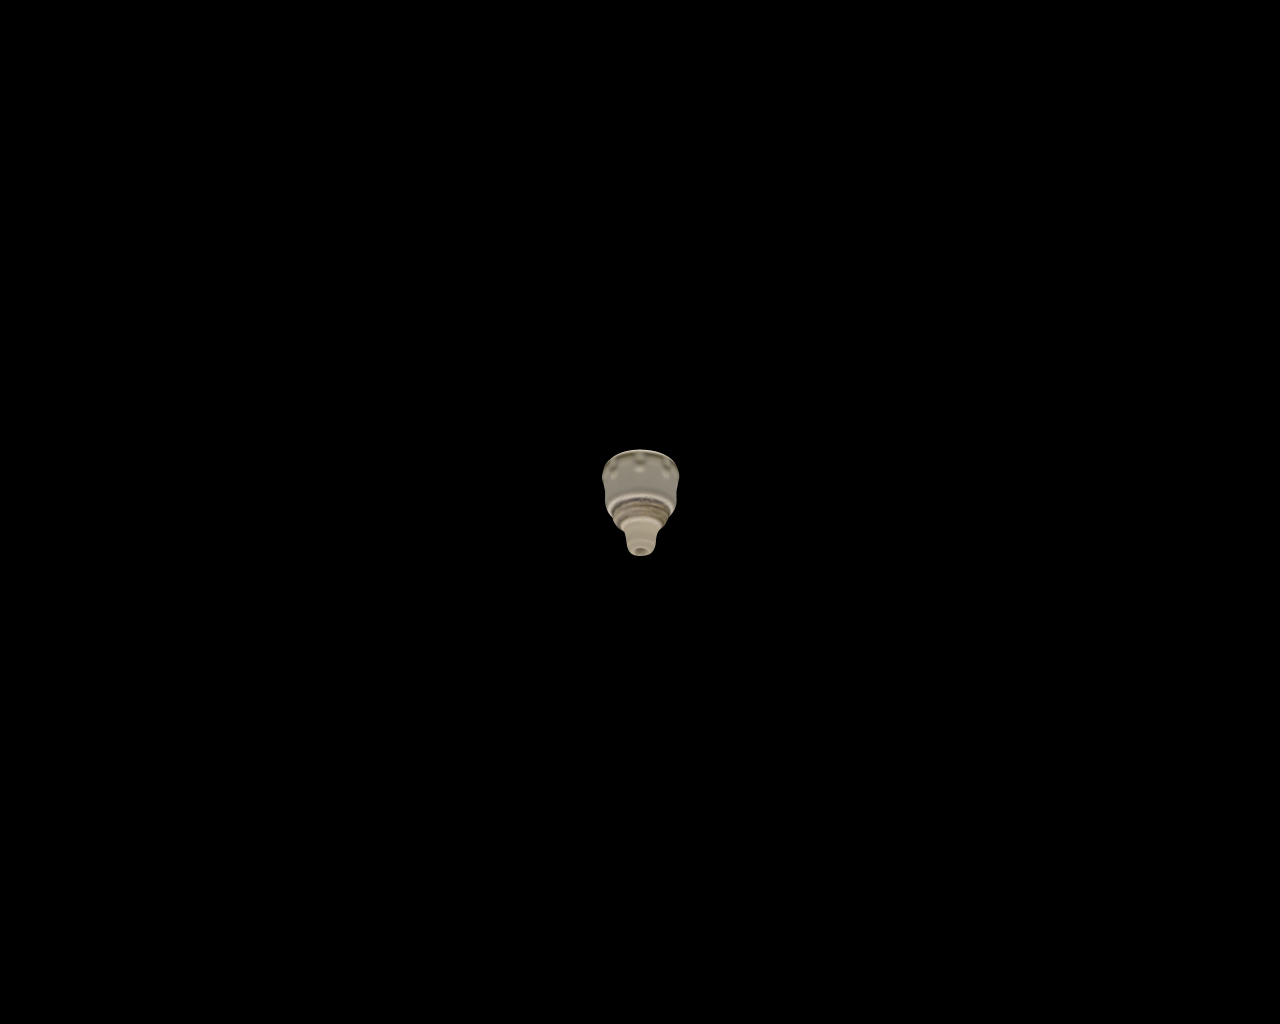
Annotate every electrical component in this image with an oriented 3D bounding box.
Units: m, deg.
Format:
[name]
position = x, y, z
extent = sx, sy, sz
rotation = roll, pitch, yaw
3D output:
[electrical component]
position = 0.001, -0.003, 0.650
extent = 0.048, 0.062, 0.048
rotation = 0, -28, 0
